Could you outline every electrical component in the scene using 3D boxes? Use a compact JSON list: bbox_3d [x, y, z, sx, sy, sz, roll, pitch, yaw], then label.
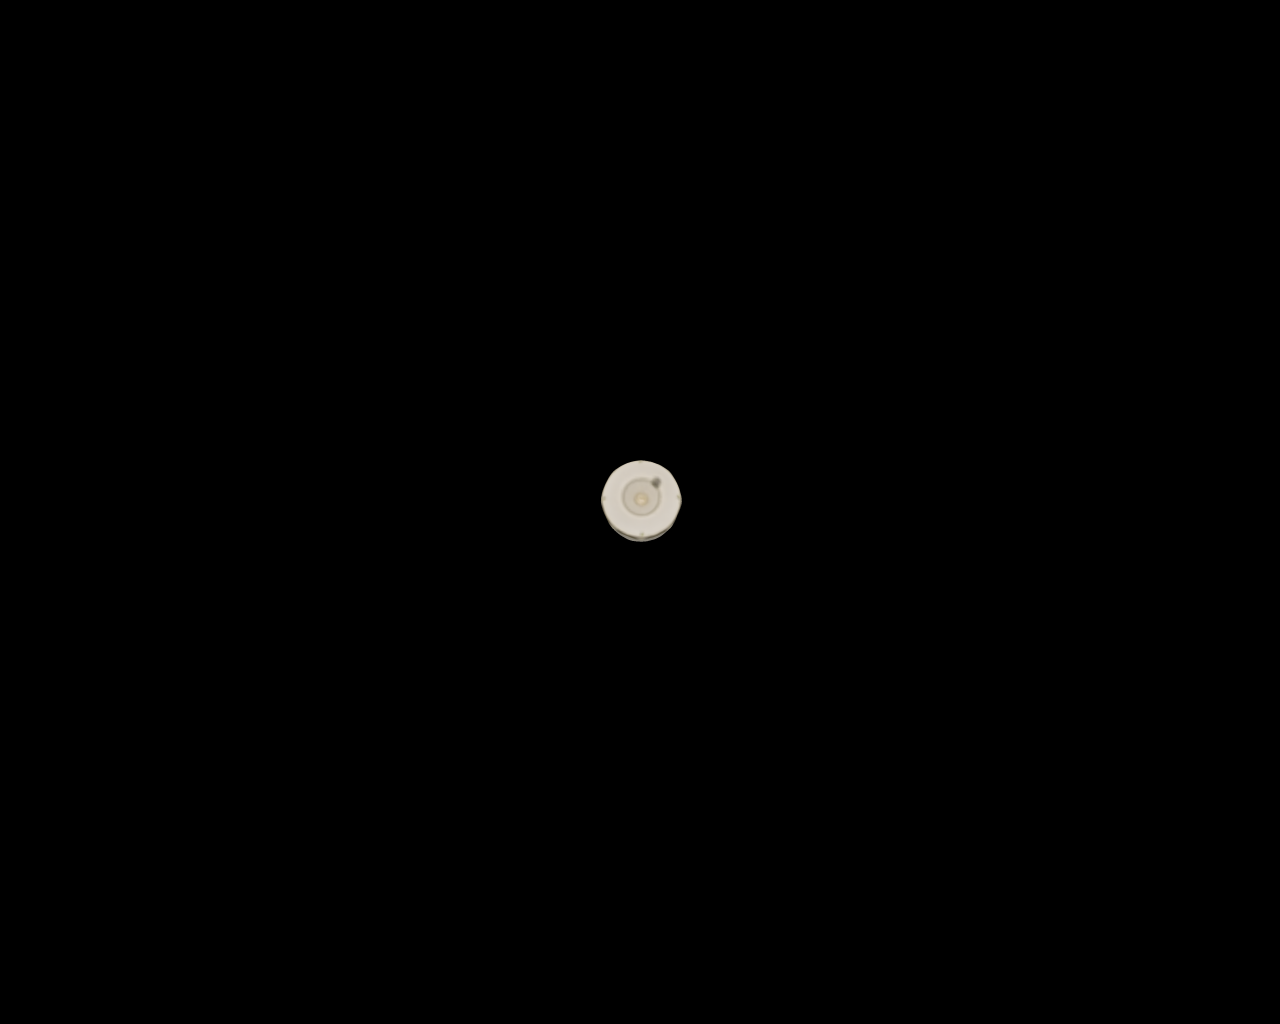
[{"bbox_3d":[0.001,-0.003,0.650,0.048,0.048,0.062,0,-12,0],"label":"electrical component"}]
